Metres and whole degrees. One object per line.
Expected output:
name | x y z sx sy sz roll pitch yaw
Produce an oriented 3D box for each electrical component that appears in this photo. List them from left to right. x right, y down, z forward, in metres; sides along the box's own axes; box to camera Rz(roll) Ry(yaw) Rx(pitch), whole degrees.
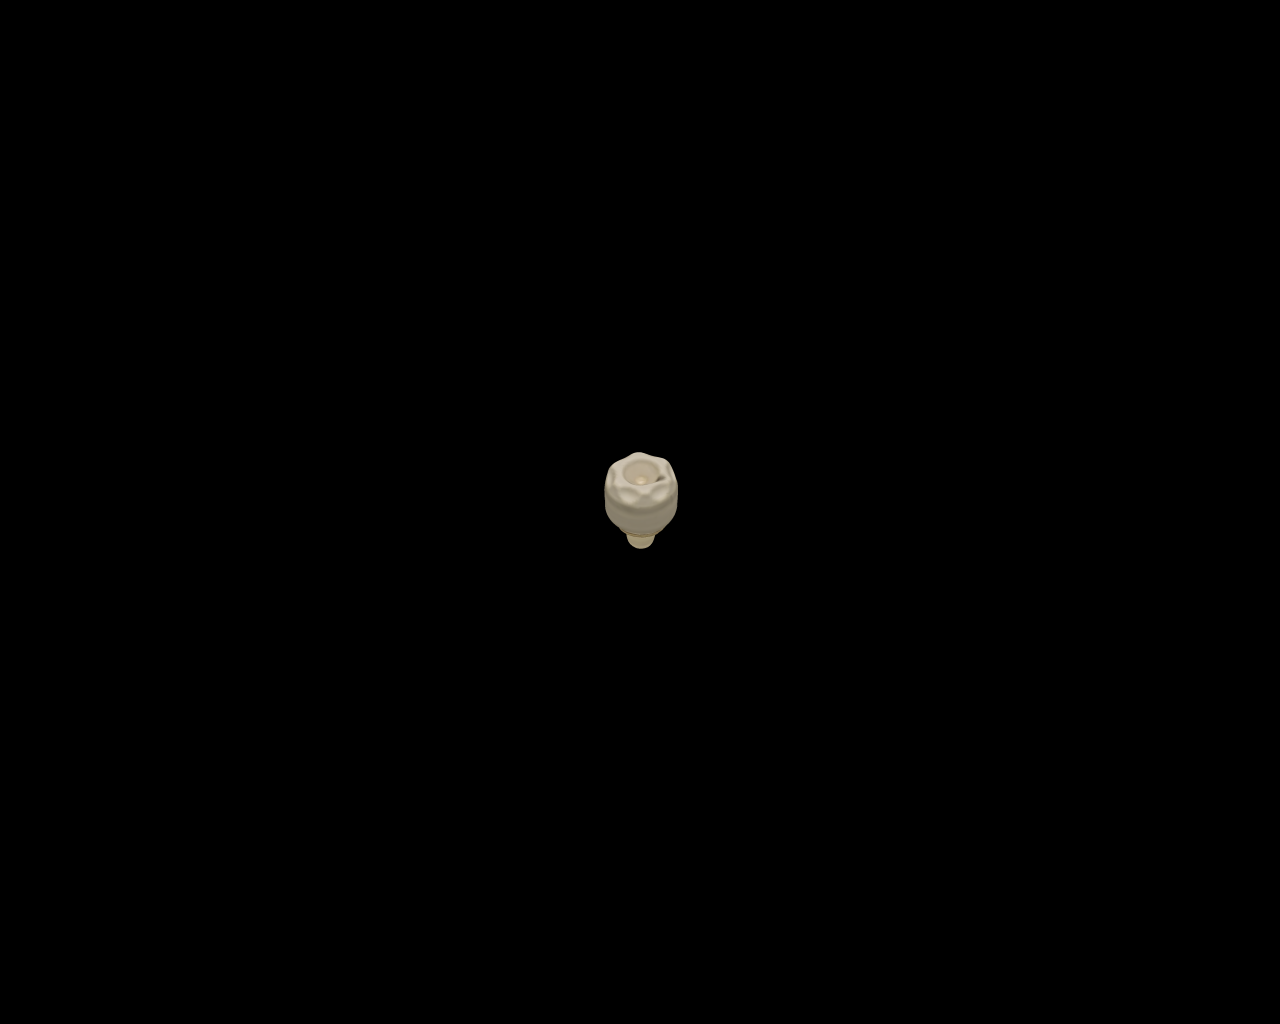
electrical component | 0.001 -0.003 0.650 0.043 0.062 0.043 0 45 0
